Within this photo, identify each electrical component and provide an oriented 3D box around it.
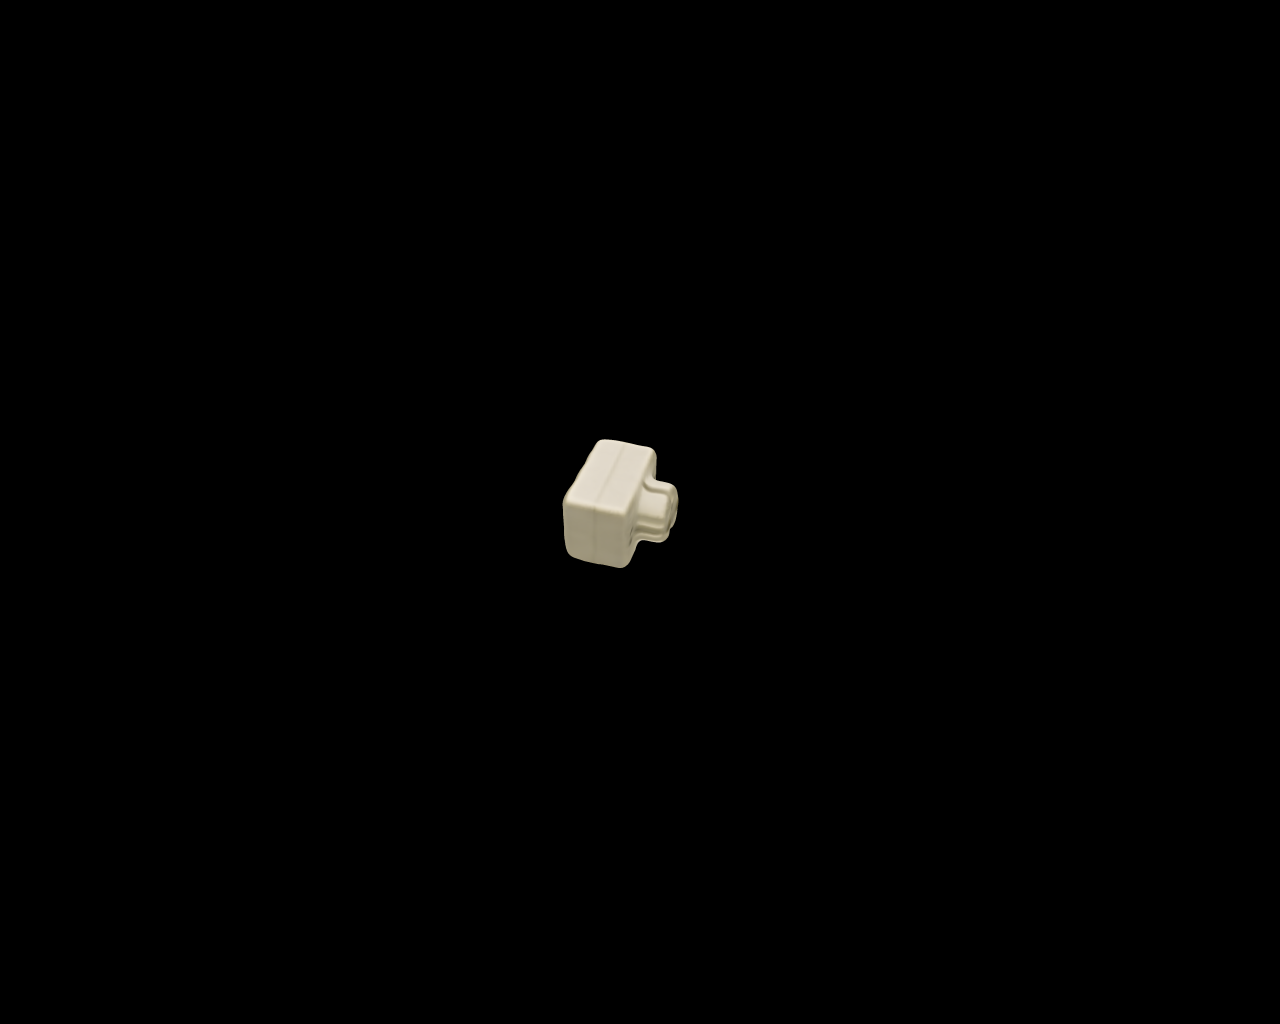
[{"bbox_3d":[0.001,-0.003,0.650,0.077,0.047,0.066,11,43,12],"label":"electrical component"}]
